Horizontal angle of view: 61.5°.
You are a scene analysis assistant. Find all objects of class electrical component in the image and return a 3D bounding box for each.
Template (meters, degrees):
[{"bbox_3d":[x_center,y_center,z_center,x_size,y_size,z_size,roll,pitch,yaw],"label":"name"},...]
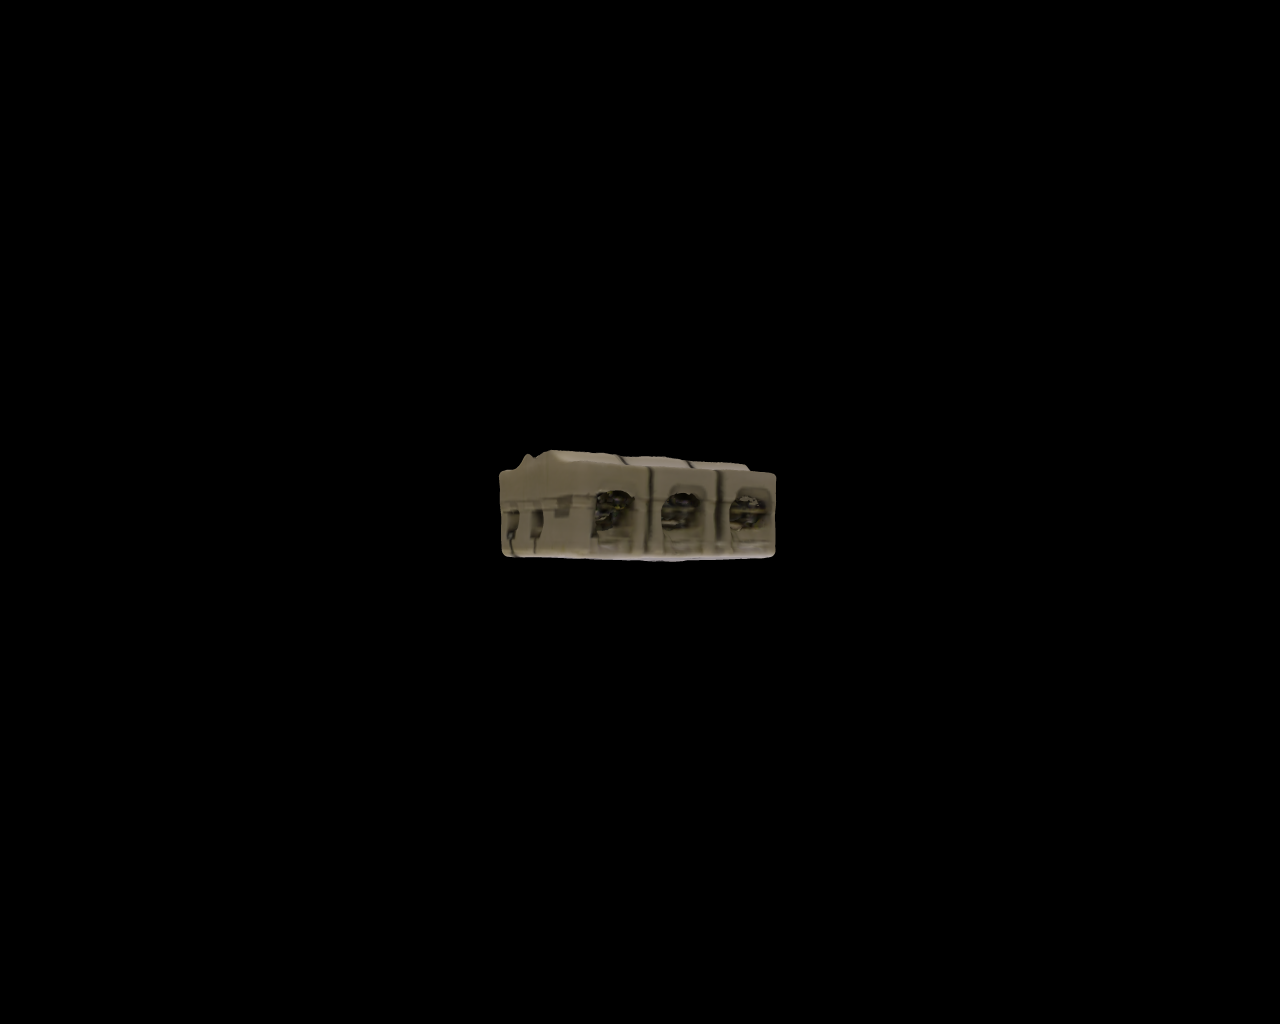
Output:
[{"bbox_3d":[0.001,-0.003,0.650,0.150,0.061,0.089,3,-5,-37],"label":"electrical component"}]
